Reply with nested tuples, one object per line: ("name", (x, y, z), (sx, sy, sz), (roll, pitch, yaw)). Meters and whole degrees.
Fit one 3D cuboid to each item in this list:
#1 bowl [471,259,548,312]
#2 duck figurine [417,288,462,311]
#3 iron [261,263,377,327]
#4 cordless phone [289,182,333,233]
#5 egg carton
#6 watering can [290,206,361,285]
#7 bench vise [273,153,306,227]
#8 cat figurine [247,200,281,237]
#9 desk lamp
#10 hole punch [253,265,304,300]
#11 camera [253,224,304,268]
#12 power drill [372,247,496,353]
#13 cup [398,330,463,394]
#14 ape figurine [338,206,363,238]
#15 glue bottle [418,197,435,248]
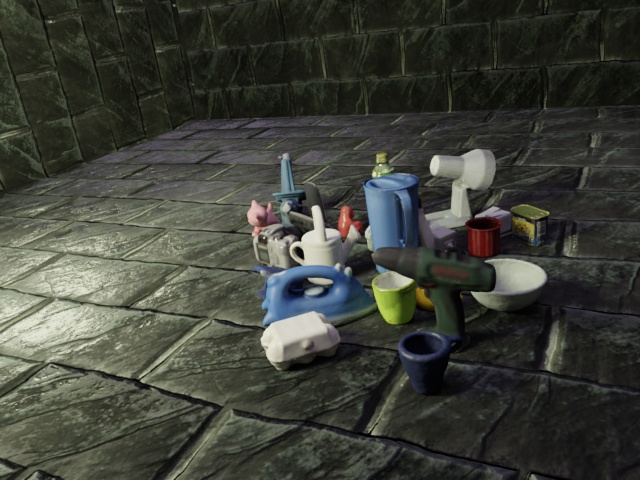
("bowl", (0.398, 0.106, 1.229), (0.167, 0.075, 0.167), (-7, 23, 3))
("duck figurine", (0.259, 0.104, 1.265), (0.104, 0.086, 0.077), (-6, 23, 5))
("iron", (-0.006, 0.111, 1.260), (0.258, 0.141, 0.118), (-10, 23, -5))
("cordless phone", (-0.032, -0.090, 1.695), (0.094, 0.185, 0.147), (-25, 28, -36))
("egg carton", (-0.039, 0.202, 1.148), (0.150, 0.069, 0.107), (-14, 23, -16))
("watering can", (0.013, 0.004, 1.441), (0.173, 0.194, 0.100), (-18, 25, -22))
("bench vise", (-0.087, -0.157, 1.826), (0.121, 0.220, 0.207), (-12, 23, -10))
("cat figurine", (-0.181, -0.073, 1.790), (0.067, 0.118, 0.128), (5, 26, 28))
("desk lamp", (0.401, -0.152, 1.665), (0.203, 0.214, 0.117), (-12, 23, -9))
("hole punch", (-0.099, 0.096, 1.394), (0.101, 0.091, 0.108), (-22, 26, -31))
("camera", (-0.097, 0.004, 1.600), (0.142, 0.101, 0.137), (14, 31, 42))
("power drill", (0.220, 0.110, 1.103), (0.229, 0.209, 0.076), (-1, 23, 15))
("cup", (0.197, 0.216, 1.004), (0.118, 0.095, 0.091), (-14, 23, -14))
("ape figurine", (0.084, -0.058, 1.701), (0.076, 0.092, 0.077), (-18, 25, -23))
("glue bottle", (0.254, -0.028, 1.469), (0.077, 0.173, 0.037), (14, 31, 42))
